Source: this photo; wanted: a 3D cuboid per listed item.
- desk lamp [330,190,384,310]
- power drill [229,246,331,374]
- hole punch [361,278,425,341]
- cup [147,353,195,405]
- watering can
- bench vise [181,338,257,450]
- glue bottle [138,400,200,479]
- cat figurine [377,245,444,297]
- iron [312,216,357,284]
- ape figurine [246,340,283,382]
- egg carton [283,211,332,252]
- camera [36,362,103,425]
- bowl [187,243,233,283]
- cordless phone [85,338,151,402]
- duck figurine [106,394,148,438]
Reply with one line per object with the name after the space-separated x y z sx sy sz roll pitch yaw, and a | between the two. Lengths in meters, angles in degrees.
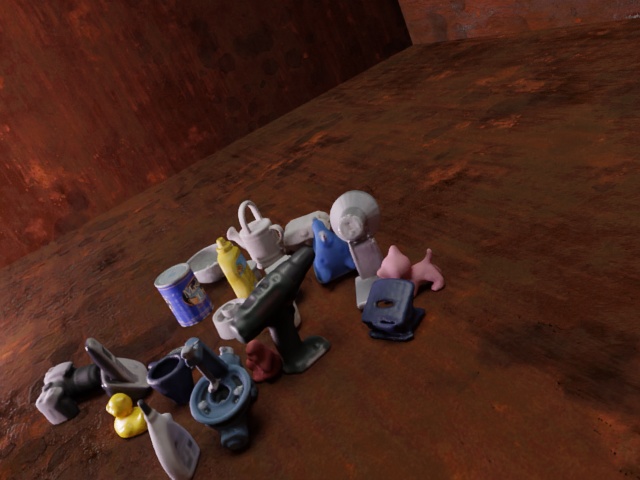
0.098 0.010 1.289 0.118 0.214 0.203 -20 24 11 | desk lamp
-0.063 0.154 1.156 0.230 0.209 0.075 -38 27 -26 | power drill
0.141 0.137 1.138 0.108 0.091 0.101 -2 33 41 | hole punch
-0.318 0.305 1.234 0.117 0.095 0.092 -1 34 43 | cup
-0.188 -0.020 1.650 0.172 0.194 0.101 -21 24 10 | watering can
-0.201 0.256 1.067 0.121 0.220 0.206 -30 24 -11 | bench vise
-0.272 0.345 1.011 0.037 0.173 0.078 -19 25 15 | glue bottle
0.187 0.061 1.217 0.127 0.118 0.067 -22 24 7 | cat figurine
0.013 0.005 1.470 0.118 0.142 0.258 -26 24 -1 | iron
-0.122 0.244 1.173 0.076 0.092 0.077 -31 25 -13 | ape figurine
-0.036 -0.026 1.670 0.150 0.069 0.107 -20 25 13 | egg carton
-0.601 0.354 1.401 0.136 0.101 0.143 -21 24 11 | camera
-0.322 0.079 1.725 0.167 0.075 0.167 -21 24 10 | bowl
-0.476 0.282 1.322 0.094 0.185 0.147 -33 25 -16 | cordless phone
-0.407 0.363 1.212 0.104 0.086 0.077 -10 28 30 | duck figurine
